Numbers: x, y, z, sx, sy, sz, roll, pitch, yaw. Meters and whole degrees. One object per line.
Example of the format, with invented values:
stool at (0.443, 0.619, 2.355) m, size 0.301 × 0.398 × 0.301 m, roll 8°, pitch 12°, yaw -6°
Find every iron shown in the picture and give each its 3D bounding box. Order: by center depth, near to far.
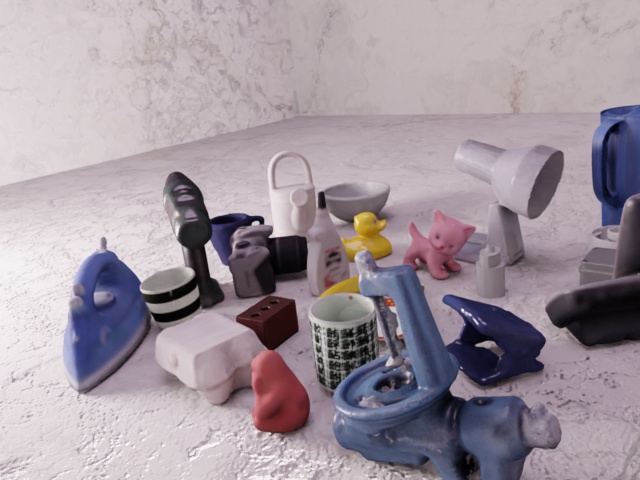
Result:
iron at (-0.328, 0.095, 0.840) m, size 0.118 × 0.141 × 0.258 m, roll -8°, pitch 19°, yaw -5°

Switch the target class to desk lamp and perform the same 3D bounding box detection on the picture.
desk lamp at (0.310, -0.067, 0.994) m, size 0.202 × 0.214 × 0.118 m, roll 12°, pitch 26°, yaw 43°

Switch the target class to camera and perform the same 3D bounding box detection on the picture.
camera at (-0.089, 0.026, 1.029) m, size 0.137 × 0.101 × 0.143 m, roll -7°, pitch 19°, yaw 0°

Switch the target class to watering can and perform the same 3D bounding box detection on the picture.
watering can at (-0.055, -0.094, 1.228) m, size 0.101 × 0.194 × 0.172 m, roll -18°, pitch 22°, yaw -30°

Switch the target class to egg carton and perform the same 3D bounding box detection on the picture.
egg carton at (-0.143, 0.148, 0.736) m, size 0.107 × 0.069 × 0.149 m, roll -22°, pitch 24°, yaw -39°

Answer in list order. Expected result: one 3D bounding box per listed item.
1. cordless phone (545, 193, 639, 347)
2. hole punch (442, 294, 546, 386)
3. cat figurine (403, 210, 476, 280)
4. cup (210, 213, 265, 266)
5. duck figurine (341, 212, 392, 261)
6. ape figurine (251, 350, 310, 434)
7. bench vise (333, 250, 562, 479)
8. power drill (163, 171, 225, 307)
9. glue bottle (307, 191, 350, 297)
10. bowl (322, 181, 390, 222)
cordless phone at (0.369, 0.031, 0.728) m, size 0.147 × 0.185 × 0.094 m, roll -9°, pitch 19°, yaw -9°
hole punch at (0.210, 0.109, 0.698) m, size 0.101 × 0.091 × 0.108 m, roll -11°, pitch 19°, yaw -15°
cat figurine at (0.201, 0.000, 0.983) m, size 0.067 × 0.118 × 0.127 m, roll -21°, pitch 24°, yaw -37°
cup at (-0.164, -0.001, 1.142) m, size 0.118 × 0.095 × 0.091 m, roll -11°, pitch 19°, yaw -12°
duck figurine at (0.085, -0.010, 1.103) m, size 0.104 × 0.086 × 0.077 m, roll -9°, pitch 19°, yaw -7°
ape figurine at (-0.052, 0.162, 0.627) m, size 0.076 × 0.092 × 0.078 m, roll 1°, pitch 20°, yaw 21°
bench vise at (0.103, 0.115, 0.513) m, size 0.207 × 0.220 × 0.122 m, roll 0°, pitch 20°, yaw 18°
power drill at (-0.222, 0.000, 0.981) m, size 0.076 × 0.208 × 0.229 m, roll -12°, pitch 19°, yaw -17°
glue bottle at (0.009, 0.003, 0.950) m, size 0.078 × 0.173 × 0.037 m, roll -23°, pitch 25°, yaw -40°
bowl at (0.084, -0.085, 1.342) m, size 0.167 × 0.075 × 0.167 m, roll -6°, pitch 19°, yaw 2°
